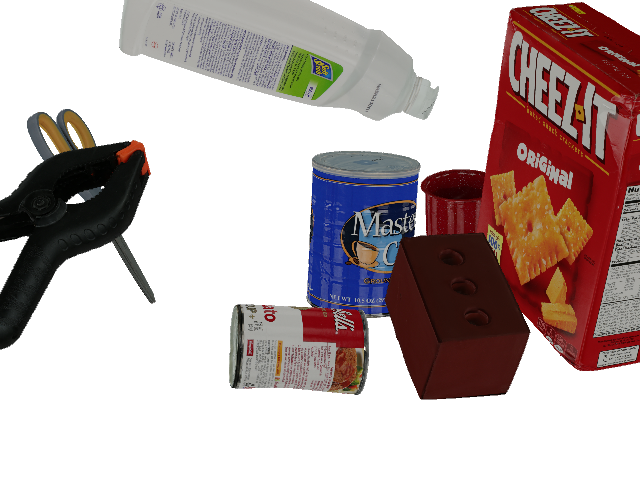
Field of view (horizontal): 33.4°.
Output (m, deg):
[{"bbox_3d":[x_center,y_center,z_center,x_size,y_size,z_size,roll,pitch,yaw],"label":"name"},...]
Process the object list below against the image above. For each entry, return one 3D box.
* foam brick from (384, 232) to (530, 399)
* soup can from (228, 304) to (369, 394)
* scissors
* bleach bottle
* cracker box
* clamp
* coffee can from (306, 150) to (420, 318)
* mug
[{"bbox_3d":[0.073,0.042,0.590,0.053,0.051,0.078,-3,46,-16],"label":"foam brick"},{"bbox_3d":[-0.019,0.086,0.842,0.102,0.068,0.068,4,-1,-10],"label":"soup can"},{"bbox_3d":[-0.203,-0.041,0.996,0.016,0.201,0.096,-24,27,19],"label":"scissors"},{"bbox_3d":[-0.030,-0.151,0.848,0.250,0.068,0.103,21,-30,-4],"label":"bleach bottle"},{"bbox_3d":[0.183,-0.040,0.759,0.072,0.214,0.164,-9,33,-18],"label":"cracker box"},{"bbox_3d":[-0.188,-0.014,0.690,0.120,0.039,0.171,32,55,18],"label":"clamp"},{"bbox_3d":[0.040,-0.008,1.024,0.103,0.140,0.103,2,15,-1],"label":"coffee can"},{"bbox_3d":[0.171,-0.032,1.246,0.093,0.081,0.117,18,33,37],"label":"mug"}]
